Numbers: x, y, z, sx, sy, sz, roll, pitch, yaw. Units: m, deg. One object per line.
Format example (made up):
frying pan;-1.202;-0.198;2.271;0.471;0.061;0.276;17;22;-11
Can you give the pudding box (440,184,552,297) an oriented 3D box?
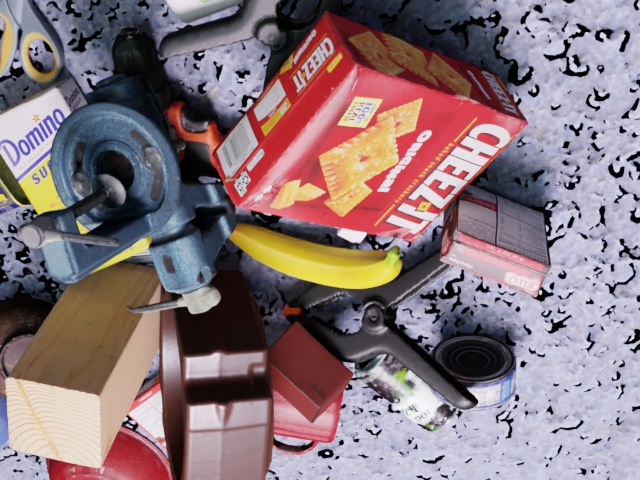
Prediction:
pudding box;0.156;-0.003;0.952;0.090;0.113;0.039;22;119;-2

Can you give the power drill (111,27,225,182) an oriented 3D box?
power drill;-0.092;-0.108;0.975;0.188;0.057;0.184;2;124;14

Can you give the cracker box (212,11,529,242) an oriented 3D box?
cracker box;0.045;-0.083;0.885;0.213;0.072;0.164;11;133;-42

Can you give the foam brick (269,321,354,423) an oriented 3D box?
foam brick;-0.016;0.130;1.042;0.078;0.053;0.051;43;155;11

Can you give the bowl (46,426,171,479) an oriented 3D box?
bowl;-0.253;0.291;1.248;0.162;0.055;0.162;5;121;8

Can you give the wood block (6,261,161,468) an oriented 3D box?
wood block;-0.222;0.112;1.044;0.090;0.206;0.091;11;123;5

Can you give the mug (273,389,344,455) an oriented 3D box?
mug;-0.021;0.175;1.108;0.081;0.093;0.117;10;113;0

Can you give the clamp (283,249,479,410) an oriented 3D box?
clamp;0.063;0.083;1.030;0.210;0.036;0.164;-6;81;26

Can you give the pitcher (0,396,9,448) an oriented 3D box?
pitcher;-0.436;0.136;1.160;0.145;0.149;0.242;-19;113;38

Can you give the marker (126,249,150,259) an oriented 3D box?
marker;-0.170;0.007;1.081;0.121;0.020;0.020;-5;119;15

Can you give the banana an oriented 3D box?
banana;0.003;0.015;1.019;0.198;0.037;0.069;6;138;33

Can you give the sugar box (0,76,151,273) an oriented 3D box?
sugar box;-0.237;-0.058;1.029;0.093;0.048;0.176;-23;109;21

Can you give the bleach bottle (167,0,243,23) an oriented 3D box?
bleach bottle;-0.019;-0.265;0.861;0.251;0.068;0.102;-19;117;19

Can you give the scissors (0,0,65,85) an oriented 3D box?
scissors;-0.257;-0.222;0.963;0.096;0.016;0.202;28;122;-8

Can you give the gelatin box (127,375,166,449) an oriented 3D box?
gelatin box;-0.161;0.192;1.184;0.073;0.030;0.089;-36;107;26

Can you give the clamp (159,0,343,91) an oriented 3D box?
clamp;-0.049;-0.174;0.871;0.120;0.039;0.172;28;118;-21

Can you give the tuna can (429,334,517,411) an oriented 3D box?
tuna can;0.150;0.129;1.048;0.086;0.086;0.034;3;120;10

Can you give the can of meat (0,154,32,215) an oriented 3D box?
can of meat;-0.338;-0.068;1.049;0.084;0.057;0.102;-21;115;25
